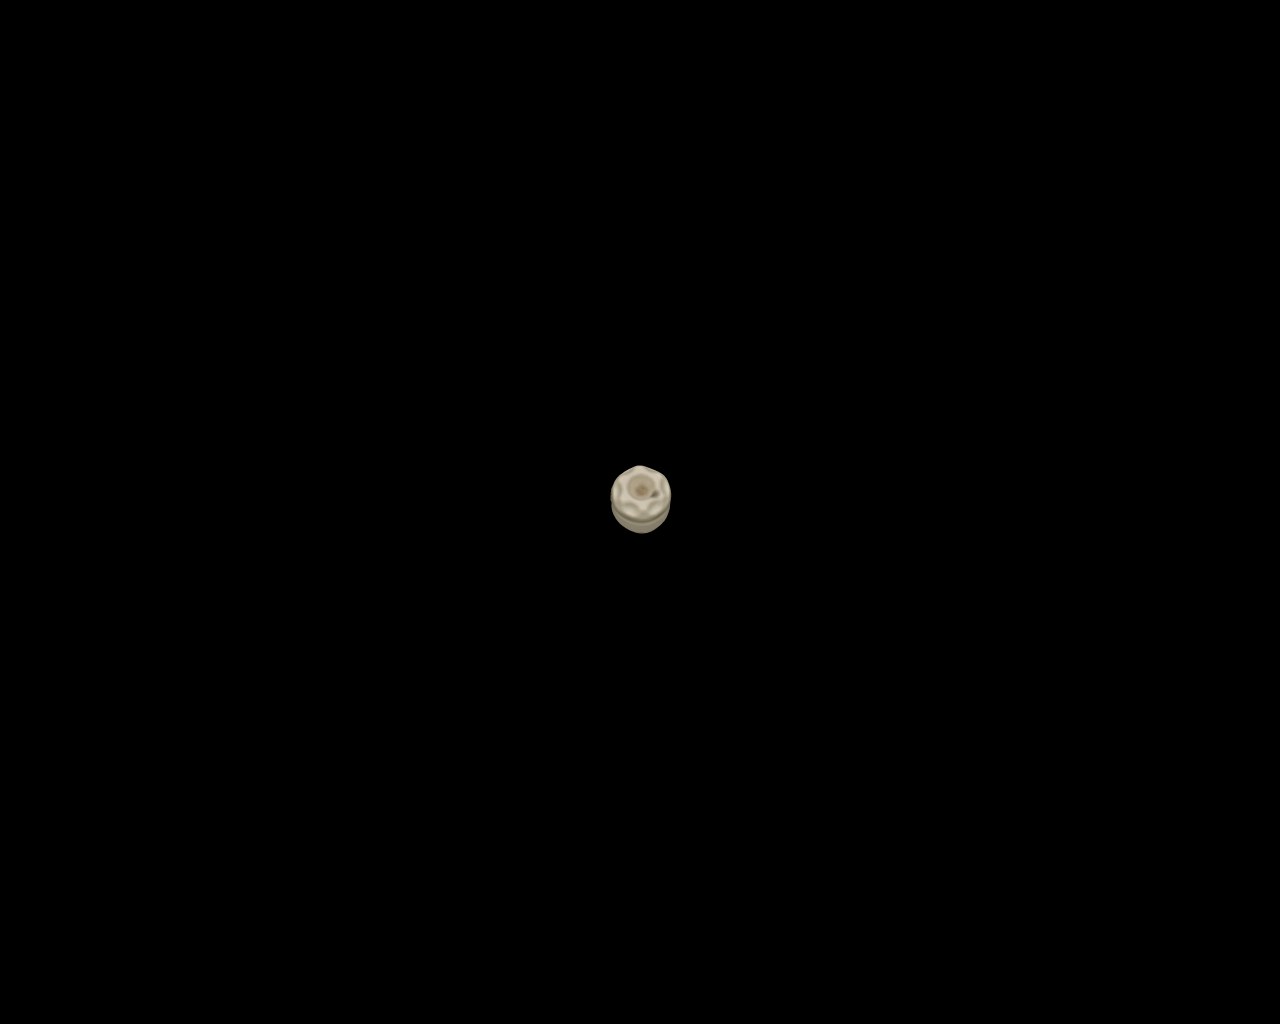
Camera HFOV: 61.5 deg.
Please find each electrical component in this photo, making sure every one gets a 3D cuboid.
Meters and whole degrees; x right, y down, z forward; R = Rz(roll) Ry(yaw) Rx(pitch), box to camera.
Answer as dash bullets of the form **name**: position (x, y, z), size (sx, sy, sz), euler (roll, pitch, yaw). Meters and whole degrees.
- **electrical component**: position (0.001, -0.003, 0.650), size (0.035, 0.035, 0.061), euler (0, -24, 0)
